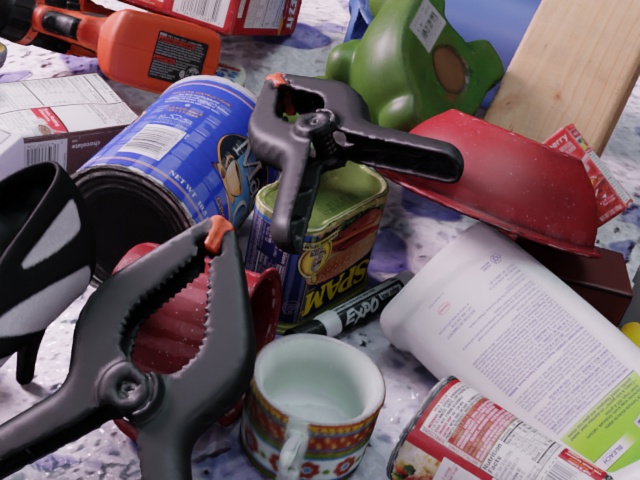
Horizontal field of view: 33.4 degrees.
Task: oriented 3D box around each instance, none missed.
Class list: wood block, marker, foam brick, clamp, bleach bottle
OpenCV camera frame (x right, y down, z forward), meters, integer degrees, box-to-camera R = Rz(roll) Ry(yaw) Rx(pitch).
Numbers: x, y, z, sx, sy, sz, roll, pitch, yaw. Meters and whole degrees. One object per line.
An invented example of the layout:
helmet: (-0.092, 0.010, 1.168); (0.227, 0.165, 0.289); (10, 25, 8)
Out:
wood block: (0.207, -0.137, 0.857); (0.090, 0.091, 0.206); (25, 78, 15)
marker: (0.021, 0.048, 0.701); (0.020, 0.020, 0.120); (37, 41, 29)
foam brick: (0.168, 0.034, 0.741); (0.078, 0.051, 0.053); (14, 34, 0)
clamp: (0.012, -0.062, 0.664); (0.120, 0.039, 0.171); (-15, 40, -6)
bleach bottle: (0.152, 0.103, 0.619); (0.102, 0.068, 0.251); (-45, 61, 1)
clamp: (-0.102, 0.079, 0.528); (0.164, 0.036, 0.210); (16, 70, 9)

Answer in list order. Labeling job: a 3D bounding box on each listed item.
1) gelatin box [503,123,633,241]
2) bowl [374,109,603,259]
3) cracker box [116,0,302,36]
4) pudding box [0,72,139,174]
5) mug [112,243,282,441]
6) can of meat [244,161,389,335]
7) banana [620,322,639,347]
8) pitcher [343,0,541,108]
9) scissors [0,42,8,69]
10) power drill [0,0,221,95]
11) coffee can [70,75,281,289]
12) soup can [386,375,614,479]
gelatin box: (0.168, -0.029, 0.777); (0.073, 0.089, 0.030); (54, 28, 6)
bowl: (0.118, -0.044, 0.696); (0.162, 0.055, 0.162); (21, 9, -4)
cracker box: (-0.115, -0.238, 0.950); (0.164, 0.072, 0.213); (19, 15, 8)
pudding box: (-0.199, -0.086, 0.799); (0.113, 0.039, 0.090); (-11, 39, -35)
mug: (-0.080, 0.060, 0.604); (0.081, 0.093, 0.117); (16, 70, 12)
can of meat: (-0.005, 0.001, 0.703); (0.057, 0.084, 0.101); (33, 40, 26)
banana: (0.228, 0.121, 0.657); (0.069, 0.037, 0.198); (10, 33, -36)
pitcher: (0.145, -0.191, 0.985); (0.243, 0.145, 0.149); (18, 75, 0)
scissors: (-0.325, -0.135, 0.763); (0.201, 0.016, 0.096); (1, 38, -27)
power drill: (-0.183, -0.163, 0.823); (0.188, 0.057, 0.184); (26, 14, 40)
coffee can: (-0.096, -0.035, 0.705); (0.103, 0.103, 0.140); (20, 36, 10)
soup can: (0.096, 0.127, 0.573); (0.102, 0.069, 0.068); (31, 39, 22)
